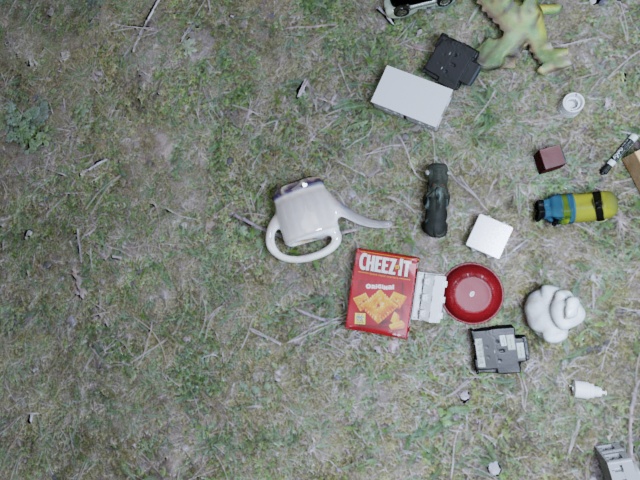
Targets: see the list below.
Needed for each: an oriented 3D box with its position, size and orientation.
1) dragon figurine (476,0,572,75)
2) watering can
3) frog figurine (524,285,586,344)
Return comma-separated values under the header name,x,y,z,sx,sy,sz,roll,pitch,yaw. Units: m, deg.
name,x,y,z,sx,sy,sz,roll,pitch,yaw
dragon figurine,0.460,-0.554,1.318,0.413,0.122,0.241,31,102,15
watering can,0.004,-0.070,1.386,0.346,0.104,0.226,-19,81,12
frog figurine,0.549,0.176,1.210,0.123,0.159,0.138,4,89,15
